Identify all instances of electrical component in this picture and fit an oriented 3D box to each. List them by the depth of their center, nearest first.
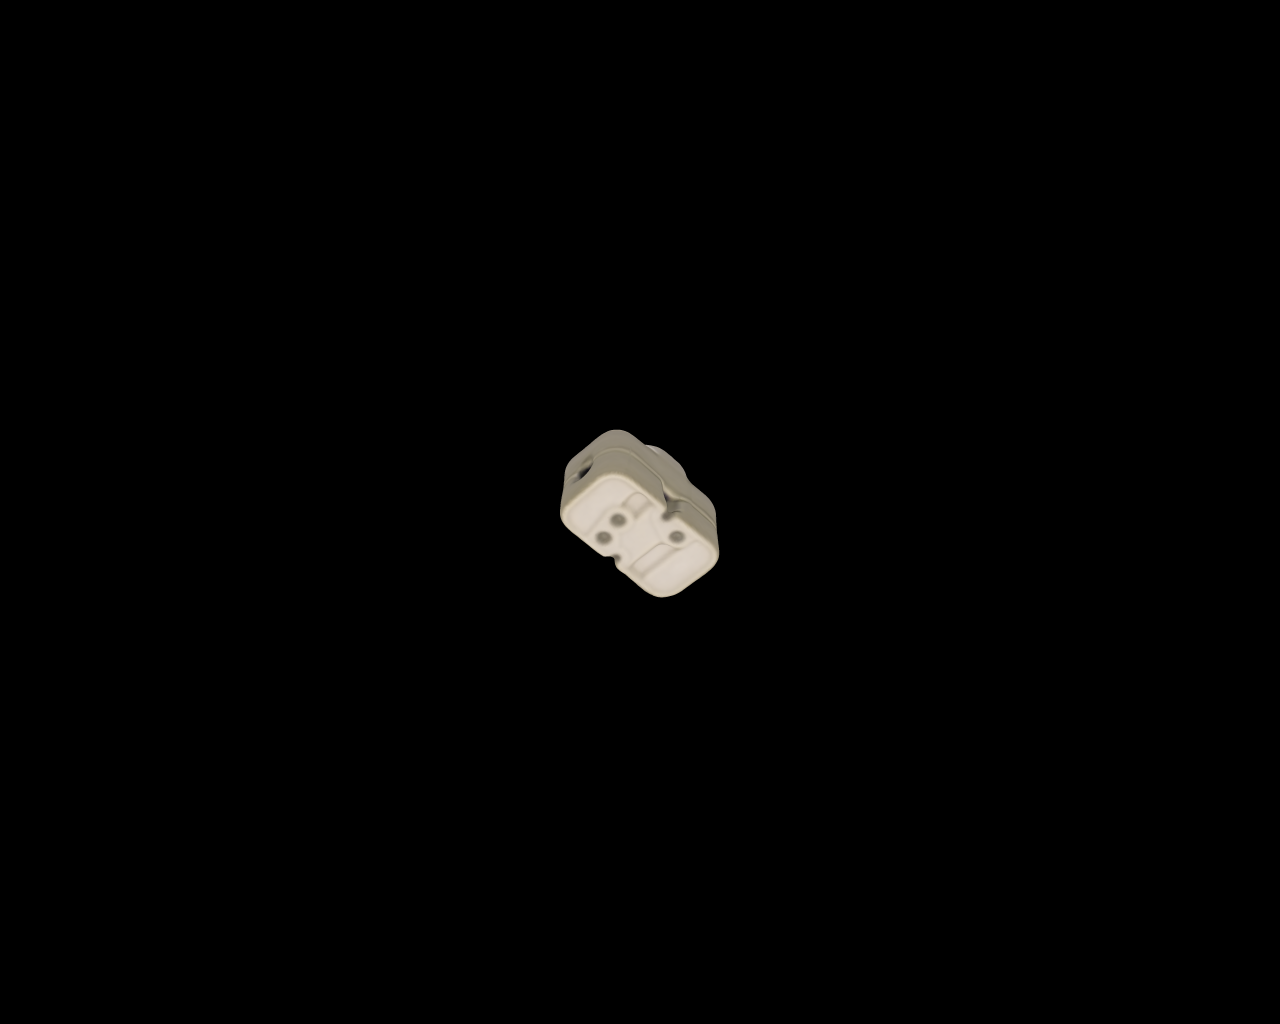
[{"bbox_3d":[0.001,-0.003,0.650,0.053,0.059,0.095,-39,-62,25],"label":"electrical component"}]
